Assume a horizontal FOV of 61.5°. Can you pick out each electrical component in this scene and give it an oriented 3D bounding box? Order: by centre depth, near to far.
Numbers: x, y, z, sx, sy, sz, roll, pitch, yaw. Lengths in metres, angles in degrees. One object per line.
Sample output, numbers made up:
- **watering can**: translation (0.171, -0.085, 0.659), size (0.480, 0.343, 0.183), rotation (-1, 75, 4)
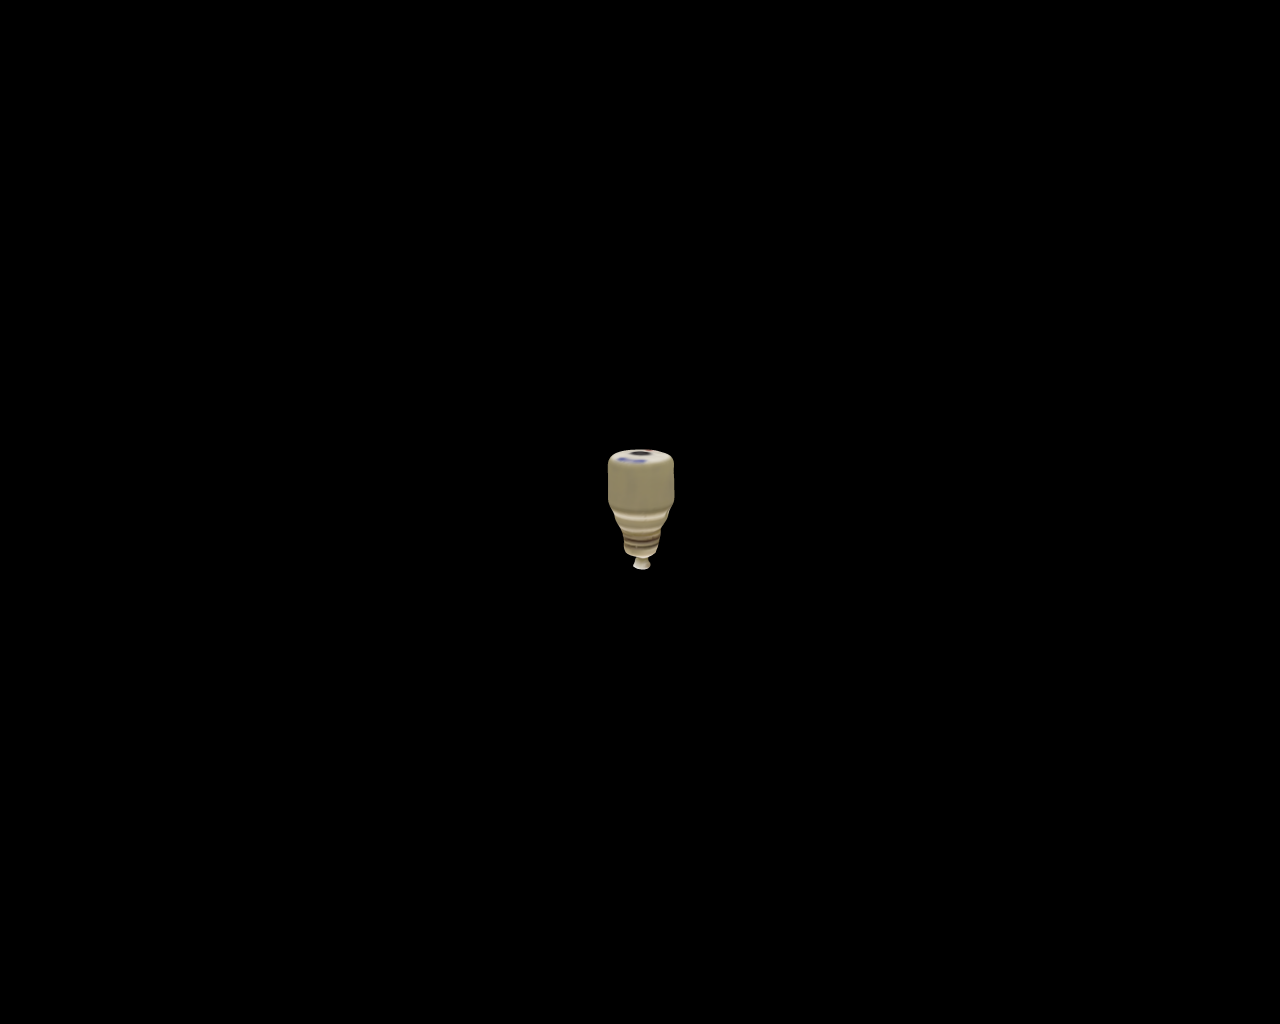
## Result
- **electrical component**: translation (0.001, -0.003, 0.650), size (0.040, 0.078, 0.040), rotation (0, 15, 0)
